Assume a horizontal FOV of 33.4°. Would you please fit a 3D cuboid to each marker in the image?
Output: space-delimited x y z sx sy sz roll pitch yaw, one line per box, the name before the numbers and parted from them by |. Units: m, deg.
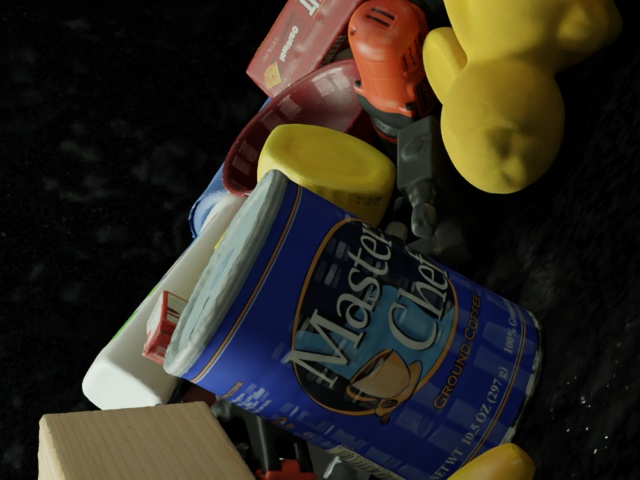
marker | 0.047 0.016 0.761 0.020 0.020 0.121 -47 17 54

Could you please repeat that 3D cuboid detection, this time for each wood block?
wood block | -0.066 0.160 0.477 0.206 0.090 0.090 -141 54 -60

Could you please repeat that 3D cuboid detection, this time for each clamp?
clamp | -0.046 0.112 0.593 0.172 0.039 0.120 -131 45 -64

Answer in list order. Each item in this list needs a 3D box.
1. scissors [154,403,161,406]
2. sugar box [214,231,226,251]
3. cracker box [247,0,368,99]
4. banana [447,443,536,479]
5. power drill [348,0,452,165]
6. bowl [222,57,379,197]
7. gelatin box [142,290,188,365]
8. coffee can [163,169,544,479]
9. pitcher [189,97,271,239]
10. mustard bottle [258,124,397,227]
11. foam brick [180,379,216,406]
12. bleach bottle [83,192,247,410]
scissors | -0.082 0.205 0.635 0.096 0.016 0.202 6 97 63
sugar box | -0.001 0.022 0.689 0.048 0.093 0.176 -58 20 -11
cracker box | 0.043 -0.222 1.050 0.213 0.072 0.164 -27 -23 -53
banana | 0.024 0.146 0.461 0.198 0.037 0.069 -49 16 51
power drill | 0.096 -0.149 0.745 0.187 0.057 0.184 -56 -24 -14
bowl | -0.005 -0.080 0.904 0.162 0.055 0.162 -31 31 20
gelatin box | -0.078 0.070 0.706 0.030 0.073 0.089 -62 11 5
coffee can | 0.014 0.045 0.487 0.103 0.140 0.103 -58 10 16
pitcher | -0.022 -0.078 1.110 0.145 0.149 0.242 107 -174 -50
mustard bottle | -0.005 0.001 0.814 0.192 0.096 0.058 102 -173 -50
foam brick | -0.070 0.125 0.878 0.051 0.078 0.053 -58 10 0
bleach bottle | -0.104 0.037 0.919 0.250 0.068 0.103 -58 5 -33
